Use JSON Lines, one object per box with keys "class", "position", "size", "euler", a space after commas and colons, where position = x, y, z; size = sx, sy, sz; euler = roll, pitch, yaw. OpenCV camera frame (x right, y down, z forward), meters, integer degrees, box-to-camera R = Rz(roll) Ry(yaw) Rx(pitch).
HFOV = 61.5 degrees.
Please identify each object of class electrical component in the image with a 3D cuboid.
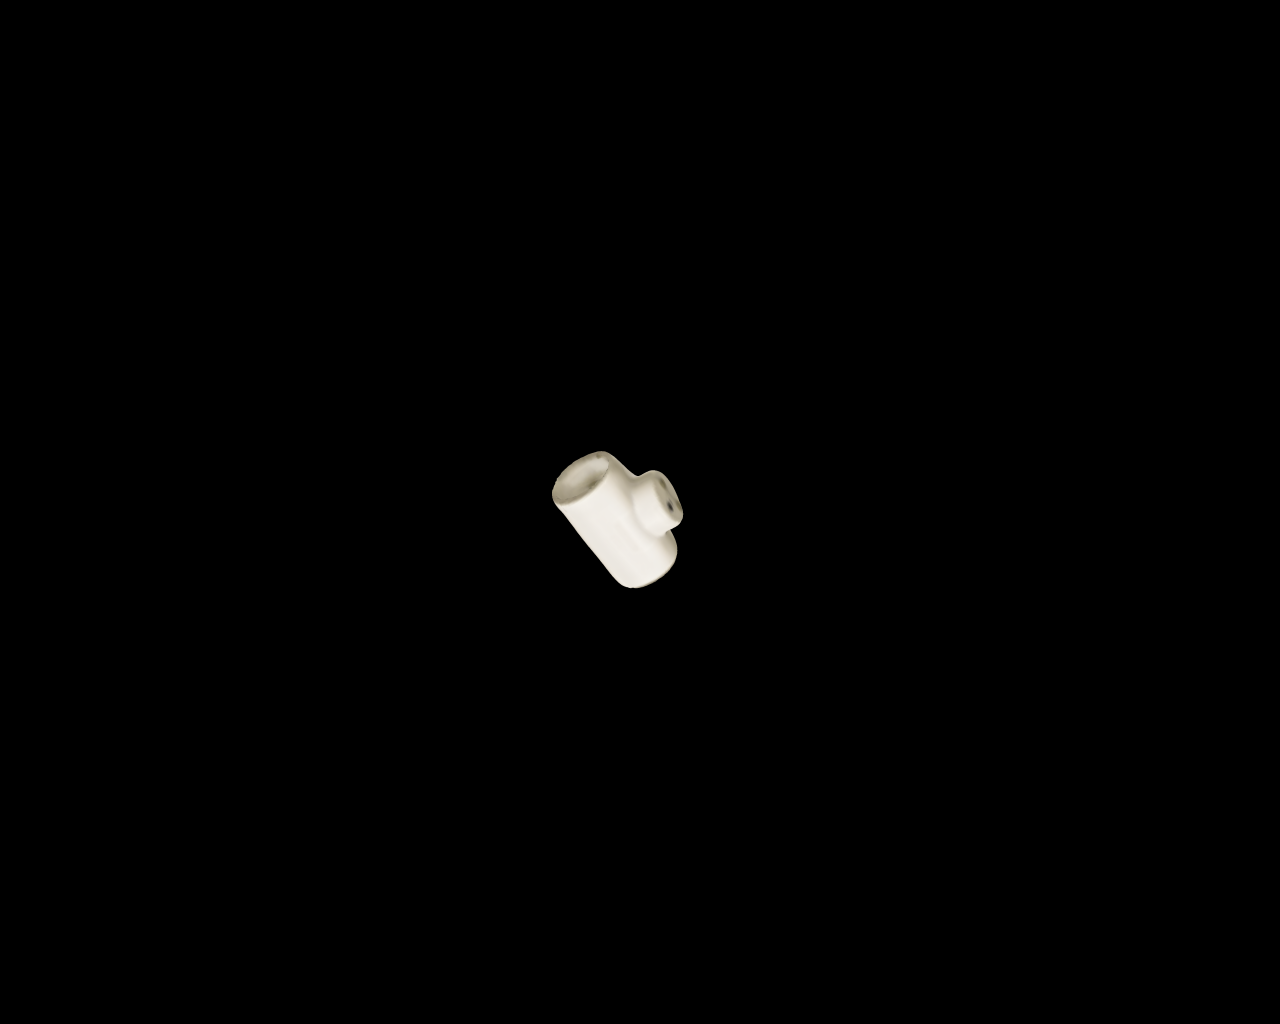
{"class": "electrical component", "position": [0.001, -0.003, 0.650], "size": [0.079, 0.077, 0.043], "euler": [-27, 32, 18]}
